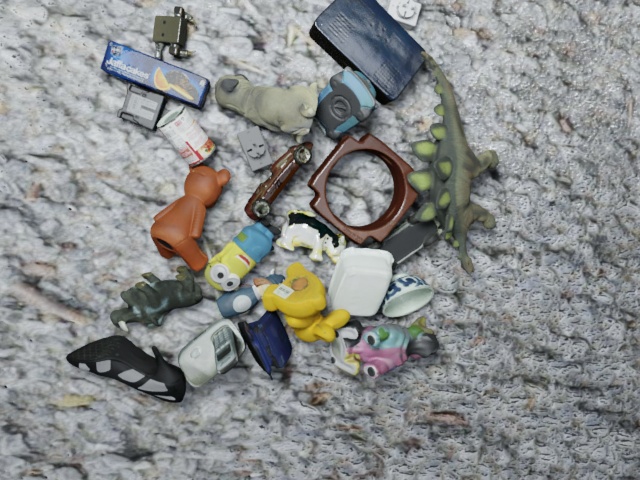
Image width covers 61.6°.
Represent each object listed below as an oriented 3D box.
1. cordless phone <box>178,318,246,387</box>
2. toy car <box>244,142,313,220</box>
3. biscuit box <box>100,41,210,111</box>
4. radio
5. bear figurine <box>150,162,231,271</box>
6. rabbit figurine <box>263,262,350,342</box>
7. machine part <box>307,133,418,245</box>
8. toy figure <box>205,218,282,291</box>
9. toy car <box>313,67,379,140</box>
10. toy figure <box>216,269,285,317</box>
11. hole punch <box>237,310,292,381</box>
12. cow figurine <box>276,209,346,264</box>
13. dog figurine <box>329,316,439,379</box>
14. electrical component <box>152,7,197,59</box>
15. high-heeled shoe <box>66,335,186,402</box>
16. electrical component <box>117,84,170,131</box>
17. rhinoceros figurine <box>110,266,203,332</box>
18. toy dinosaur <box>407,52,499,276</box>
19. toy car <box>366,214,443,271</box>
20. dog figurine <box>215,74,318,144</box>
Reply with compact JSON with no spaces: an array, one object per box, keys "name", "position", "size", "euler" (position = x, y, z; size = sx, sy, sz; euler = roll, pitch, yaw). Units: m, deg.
[{"name":"cordless phone","position":[-0.217,0.249,1.093],"size":[0.146,0.184,0.088],"euler":[-38,106,-3]},{"name":"toy car","position":[-0.088,-0.127,1.115],"size":[0.053,0.089,0.202],"euler":[37,91,-15]},{"name":"biscuit box","position":[-0.324,-0.325,1.068],"size":[0.203,0.059,0.062],"euler":[19,94,-10]},{"name":"radio","position":[0.103,-0.407,1.121],"size":[0.229,0.073,0.131],"euler":[41,88,-13]},{"name":"bear figurine","position":[-0.257,-0.057,1.099],"size":[0.120,0.131,0.196],"euler":[17,61,21]},{"name":"rabbit figurine","position":[-0.019,0.152,1.136],"size":[0.163,0.122,0.173],"euler":[18,136,26]},{"name":"machine part","position":[0.089,-0.108,1.148],"size":[0.201,0.087,0.201],"euler":[38,90,-13]},{"name":"toy figure","position":[-0.163,0.032,1.129],"size":[0.082,0.089,0.180],"euler":[41,80,1]},{"name":"toy car","position":[0.060,-0.284,1.108],"size":[0.109,0.161,0.103],"euler":[51,49,-2]},{"name":"toy figure","position":[-0.143,0.118,1.155],"size":[0.154,0.058,0.064],"euler":[-24,138,-7]},{"name":"hole punch","position":[-0.109,0.212,1.145],"size":[0.092,0.116,0.142],"euler":[-24,100,-14]},{"name":"cow figurine","position":[-0.002,-0.003,1.158],"size":[0.167,0.068,0.098],"euler":[18,88,-12]},{"name":"dog figurine","position":[0.152,0.227,1.196],"size":[0.219,0.192,0.108],"euler":[-6,96,-43]},{"name":"electrical component","position":[-0.290,-0.411,1.074],"size":[0.078,0.045,0.102],"euler":[4,94,19]},{"name":"high-heeled shoe","position":[-0.399,0.279,1.120],"size":[0.249,0.086,0.145],"euler":[-5,117,18]},{"name":"electrical component","position":[-0.338,-0.257,1.082],"size":[0.119,0.048,0.074],"euler":[23,94,-9]},{"name":"rhinoceros figurine","position":[-0.342,0.125,1.119],"size":[0.190,0.073,0.112],"euler":[-18,110,-8]},{"name":"toy dinosaur","position":[0.276,-0.149,1.120],"size":[0.198,0.105,0.470],"euler":[-17,102,-38]},{"name":"toy car","position":[0.180,0.008,1.192],"size":[0.202,0.056,0.073],"euler":[-34,94,-5]},{"name":"dog figurine","position":[-0.111,-0.272,1.058],"size":[0.190,0.172,0.121],"euler":[14,84,-18]}]
